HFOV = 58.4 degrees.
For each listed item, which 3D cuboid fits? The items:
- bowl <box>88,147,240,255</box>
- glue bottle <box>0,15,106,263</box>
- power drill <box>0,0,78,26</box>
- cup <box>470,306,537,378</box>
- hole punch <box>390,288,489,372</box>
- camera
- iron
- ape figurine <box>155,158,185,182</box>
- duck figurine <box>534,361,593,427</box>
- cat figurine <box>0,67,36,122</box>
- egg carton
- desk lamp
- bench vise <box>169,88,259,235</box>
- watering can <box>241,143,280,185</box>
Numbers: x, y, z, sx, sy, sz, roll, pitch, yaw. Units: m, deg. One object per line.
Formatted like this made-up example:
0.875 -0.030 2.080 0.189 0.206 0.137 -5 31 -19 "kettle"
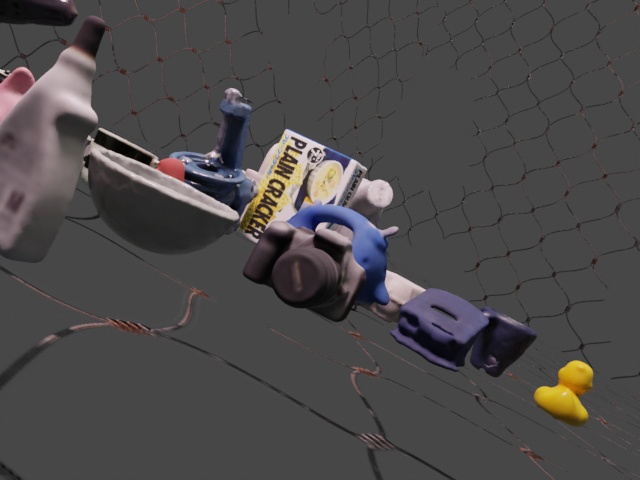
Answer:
-0.176 -0.030 0.613 0.167 0.075 0.167 26 4 -2 "bowl"
-0.189 -0.075 0.399 0.078 0.173 0.037 28 4 24 "glue bottle"
-0.424 -0.232 0.661 0.230 0.208 0.075 26 4 -6 "power drill"
0.267 0.160 0.885 0.118 0.095 0.091 23 5 -41 "cup"
0.168 0.120 0.795 0.108 0.091 0.101 29 4 28 "hole punch"
-0.020 0.028 0.688 0.143 0.101 0.137 27 4 12 "camera"
0.008 0.003 0.901 0.257 0.141 0.119 30 5 41 "iron"
-0.205 -0.064 0.746 0.076 0.092 0.078 28 4 20 "ape figurine"
0.363 0.217 0.833 0.077 0.086 0.105 28 4 27 "duck figurine"
-0.276 -0.092 0.462 0.128 0.118 0.067 24 5 -37 "cat figurine"
0.123 0.096 0.967 0.107 0.069 0.151 29 5 31 "egg carton"
0.069 -0.027 1.169 0.118 0.213 0.203 26 4 -13 "desk lamp"
-0.162 -0.129 0.934 0.121 0.220 0.208 27 4 8 "bench vise"
-0.109 -0.108 1.206 0.173 0.194 0.101 26 4 -5 "watering can"
